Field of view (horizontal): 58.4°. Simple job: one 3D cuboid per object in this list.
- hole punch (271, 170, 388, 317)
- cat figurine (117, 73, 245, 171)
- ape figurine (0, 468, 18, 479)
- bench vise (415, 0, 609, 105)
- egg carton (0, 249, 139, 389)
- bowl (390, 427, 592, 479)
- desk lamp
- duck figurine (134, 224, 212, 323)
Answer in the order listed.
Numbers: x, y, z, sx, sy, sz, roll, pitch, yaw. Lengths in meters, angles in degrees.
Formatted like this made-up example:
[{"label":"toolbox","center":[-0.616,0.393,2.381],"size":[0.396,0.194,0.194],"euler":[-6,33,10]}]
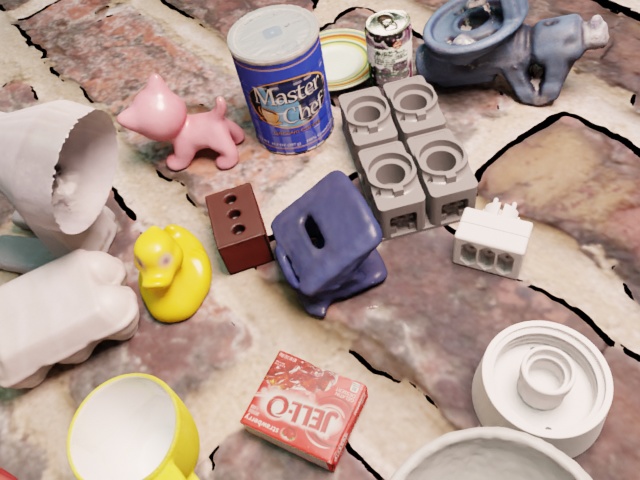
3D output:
[{"label":"hole punch","center":[0.005,0.002,0.562],"size":[0.101,0.091,0.108],"euler":[-24,54,-8]},{"label":"cat figurine","center":[-0.165,-0.143,0.680],"size":[0.127,0.118,0.067],"euler":[-4,54,7]},{"label":"ape figurine","center":[-0.285,0.211,0.459],"size":[0.078,0.092,0.076],"euler":[-18,53,-3]},{"label":"bench vise","center":[0.211,-0.266,0.642],"size":[0.207,0.220,0.121],"euler":[-4,54,7]},{"label":"egg carton","center":[-0.257,0.076,0.566],"size":[0.150,0.069,0.107],"euler":[-28,55,-11]},{"label":"bowl","center":[0.119,0.222,0.392],"size":[0.167,0.075,0.167],"euler":[-5,54,6]},{"label":"desk lamp","center":[-0.287,-0.050,0.573],"size":[0.202,0.214,0.118],"euler":[7,56,14]},{"label":"duck figurine","center":[-0.156,0.020,0.580],"size":[0.077,0.086,0.104],"euler":[-7,53,5]}]
